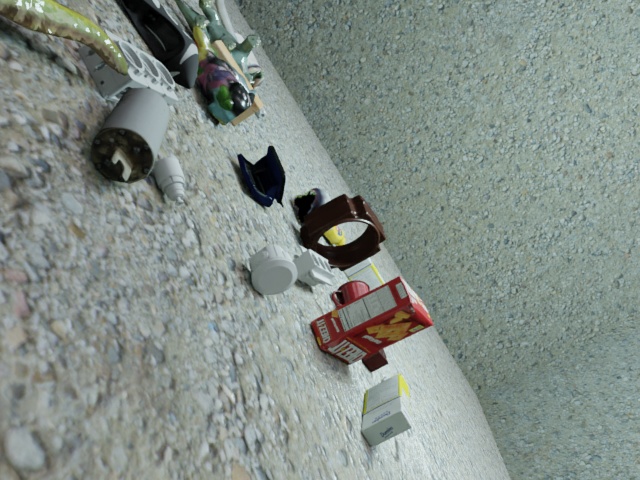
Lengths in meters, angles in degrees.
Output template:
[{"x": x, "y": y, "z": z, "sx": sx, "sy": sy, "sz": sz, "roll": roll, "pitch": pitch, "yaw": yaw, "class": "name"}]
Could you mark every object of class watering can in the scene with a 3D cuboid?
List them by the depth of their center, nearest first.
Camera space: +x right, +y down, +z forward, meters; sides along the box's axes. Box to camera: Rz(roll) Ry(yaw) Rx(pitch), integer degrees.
[{"x": -0.271, "y": -0.604, "z": 1.651, "sx": 0.225, "sy": 0.104, "sz": 0.345, "roll": 59, "pitch": -8, "yaw": 5, "class": "watering can"}]

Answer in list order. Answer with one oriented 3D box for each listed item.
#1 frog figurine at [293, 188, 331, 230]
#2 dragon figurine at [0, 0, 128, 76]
[{"x": 0.005, "y": -0.077, "z": 1.536, "sx": 0.157, "sy": 0.122, "sz": 0.139, "roll": 33, "pitch": 7, "yaw": -43, "class": "frog figurine"}, {"x": -0.369, "y": -0.269, "z": 0.534, "sx": 0.403, "sy": 0.121, "sz": 0.249, "roll": 46, "pitch": 33, "yaw": -42, "class": "dragon figurine"}]
